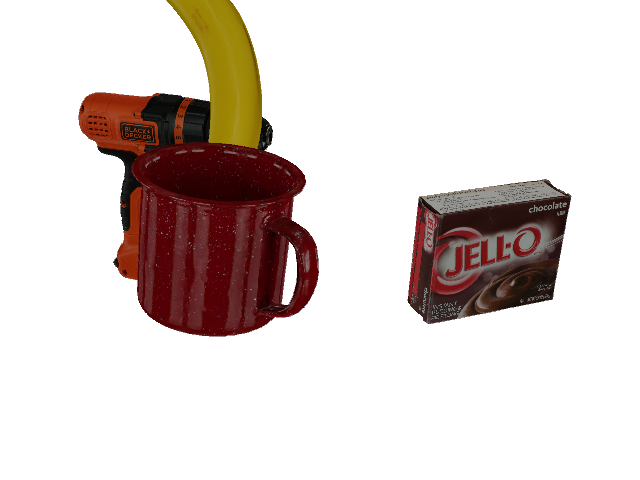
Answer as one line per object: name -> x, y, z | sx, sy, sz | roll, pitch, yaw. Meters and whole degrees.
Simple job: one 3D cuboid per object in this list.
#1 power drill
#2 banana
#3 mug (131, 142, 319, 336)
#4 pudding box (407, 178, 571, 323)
power drill -> -0.131, -0.047, 1.005 | 0.184, 0.188, 0.057 | 9, 30, 16
banana -> -0.078, -0.119, 0.767 | 0.069, 0.198, 0.037 | -22, -13, 6
mug -> -0.049, 0.003, 0.579 | 0.117, 0.081, 0.093 | 22, 28, 31
pudding box -> 0.123, 0.007, 0.786 | 0.113, 0.090, 0.039 | -10, 32, -23
